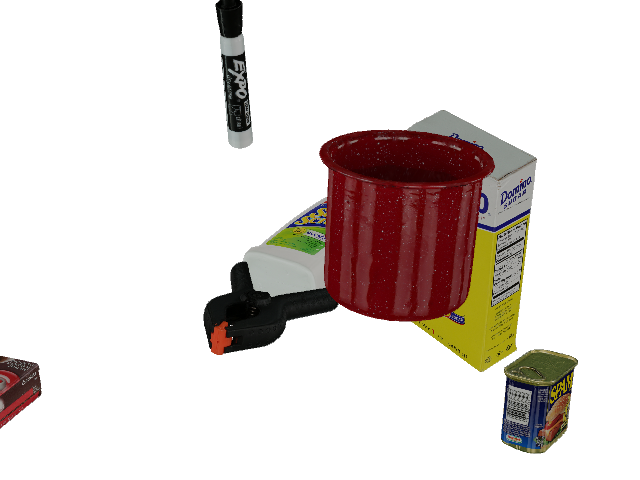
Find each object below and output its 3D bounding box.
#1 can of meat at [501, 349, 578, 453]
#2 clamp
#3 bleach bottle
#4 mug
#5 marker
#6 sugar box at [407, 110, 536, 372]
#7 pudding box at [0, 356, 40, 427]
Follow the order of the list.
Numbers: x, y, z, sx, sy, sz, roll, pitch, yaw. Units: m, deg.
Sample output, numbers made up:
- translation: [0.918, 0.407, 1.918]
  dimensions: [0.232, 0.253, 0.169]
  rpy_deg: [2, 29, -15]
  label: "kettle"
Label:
- translation: [0.237, 0.174, 1.161]
  dimensions: [0.058, 0.084, 0.101]
  rpy_deg: [12, 16, 31]
  label: "can of meat"
- translation: [-0.070, 0.064, 1.054]
  dimensions: [0.120, 0.039, 0.171]
  rpy_deg: [13, 19, 28]
  label: "clamp"
- translation: [0.010, -0.012, 1.321]
  dimensions: [0.103, 0.068, 0.250]
  rpy_deg: [14, 36, 24]
  label: "bleach bottle"
- translation: [0.047, -0.013, 0.592]
  dimensions: [0.093, 0.081, 0.117]
  rpy_deg: [9, 24, 14]
  label: "mug"
- translation: [-0.062, -0.121, 0.773]
  dimensions: [0.020, 0.121, 0.020]
  rpy_deg: [-1, 39, 1]
  label: "marker"
- translation: [0.104, 0.002, 0.784]
  dimensions: [0.048, 0.176, 0.093]
  rpy_deg: [-29, 44, -28]
  label: "sugar box"
- translation: [-0.322, 0.135, 0.954]
  dimensions: [0.114, 0.039, 0.090]
  rpy_deg: [7, 22, 20]
  label: "pudding box"
